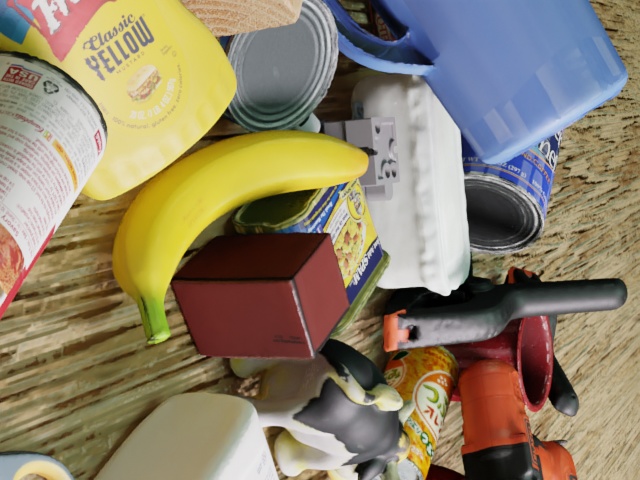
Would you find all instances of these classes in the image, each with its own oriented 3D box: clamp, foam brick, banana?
[{"bbox_3d":[0.129,0.048,0.828,0.209,0.165,0.036,-19,112,-50],"label":"clamp"},{"bbox_3d":[-0.032,0.031,0.596,0.051,0.078,0.053,-52,134,-50],"label":"foam brick"},{"bbox_3d":[0.186,0.109,0.994,0.039,0.120,0.171,24,46,-26],"label":"clamp"},{"bbox_3d":[-0.049,-0.020,0.579,0.069,0.037,0.197,53,49,-5],"label":"banana"}]

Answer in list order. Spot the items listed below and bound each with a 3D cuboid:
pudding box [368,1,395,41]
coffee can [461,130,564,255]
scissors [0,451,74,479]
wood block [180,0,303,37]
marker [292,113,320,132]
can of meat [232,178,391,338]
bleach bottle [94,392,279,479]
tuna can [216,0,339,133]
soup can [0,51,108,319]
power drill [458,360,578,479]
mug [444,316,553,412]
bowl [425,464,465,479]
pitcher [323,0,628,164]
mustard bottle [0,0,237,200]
[{"bbox_3d":[0.074,-0.201,0.844,0.113,0.039,0.090,-31,116,-55],"label":"pudding box"},{"bbox_3d":[0.151,-0.073,0.906,0.102,0.103,0.140,58,41,-42],"label":"coffee can"},{"bbox_3d":[-0.151,0.080,0.442,0.096,0.016,0.202,-43,125,-56],"label":"scissors"},{"bbox_3d":[-0.049,-0.220,0.570,0.090,0.090,0.206,43,52,-51],"label":"wood block"},{"bbox_3d":[-0.034,-0.101,0.660,0.121,0.020,0.020,46,49,-50],"label":"marker"},{"bbox_3d":[-0.004,0.001,0.669,0.102,0.058,0.084,-54,131,-48],"label":"can of meat"},{"bbox_3d":[-0.043,0.209,0.581,0.102,0.068,0.251,-52,134,-48],"label":"bleach bottle"},{"bbox_3d":[-0.031,-0.106,0.615,0.086,0.034,0.086,-25,130,-35],"label":"tuna can"},{"bbox_3d":[-0.135,-0.018,0.423,0.068,0.069,0.102,61,38,-39],"label":"soup can"},{"bbox_3d":[0.158,0.201,0.809,0.187,0.057,0.184,48,33,-56],"label":"power drill"},{"bbox_3d":[0.140,0.102,0.895,0.117,0.082,0.093,-41,123,-55],"label":"mug"},{"bbox_3d":[0.106,0.238,0.807,0.162,0.055,0.162,-16,90,-73],"label":"bowl"},{"bbox_3d":[0.081,-0.169,0.683,0.243,0.149,0.144,58,27,0],"label":"pitcher"},{"bbox_3d":[-0.114,-0.115,0.464,0.096,0.058,0.191,-41,129,-16],"label":"mustard bottle"}]
